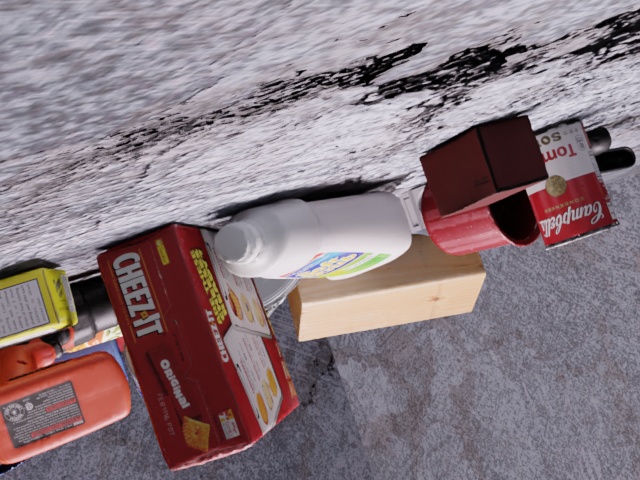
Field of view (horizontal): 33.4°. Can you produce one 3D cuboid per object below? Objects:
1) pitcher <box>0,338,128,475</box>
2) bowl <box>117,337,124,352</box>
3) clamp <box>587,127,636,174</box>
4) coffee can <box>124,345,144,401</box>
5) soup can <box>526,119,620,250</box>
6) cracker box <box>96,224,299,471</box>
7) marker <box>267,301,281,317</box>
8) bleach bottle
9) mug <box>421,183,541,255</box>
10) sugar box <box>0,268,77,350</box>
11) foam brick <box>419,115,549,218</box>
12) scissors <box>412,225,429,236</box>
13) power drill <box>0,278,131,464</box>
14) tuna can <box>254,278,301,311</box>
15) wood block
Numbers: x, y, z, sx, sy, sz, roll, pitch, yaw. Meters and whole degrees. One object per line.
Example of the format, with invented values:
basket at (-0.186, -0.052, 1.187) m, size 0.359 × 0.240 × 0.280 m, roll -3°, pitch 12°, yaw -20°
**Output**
pitcher at (-0.305, 0.145, 0.985) m, size 0.242 × 0.145 × 0.149 m, roll -20°, pitch 174°, yaw -18°
bowl at (-0.235, 0.108, 1.385) m, size 0.162 × 0.055 × 0.162 m, roll -18°, pitch 176°, yaw -2°
clamp at (0.229, -0.074, 1.143) m, size 0.210 × 0.036 × 0.164 m, roll -15°, pitch 169°, yaw 17°
coffee can at (-0.137, 0.115, 1.048) m, size 0.102 × 0.103 × 0.140 m, roll -18°, pitch 166°, yaw -11°
soup can at (0.218, -0.049, 0.952) m, size 0.068 × 0.102 × 0.068 m, roll -18°, pitch 176°, yaw -1°
cracker box at (-0.089, 0.077, 0.837) m, size 0.072 × 0.164 × 0.213 m, roll -21°, pitch 176°, yaw 7°
marker at (-0.052, 0.066, 1.234) m, size 0.020 × 0.020 × 0.121 m, roll -22°, pitch -161°, yaw 40°
bleach bottle at (-0.015, 0.000, 0.867) m, size 0.103 × 0.068 × 0.250 m, roll -22°, pitch 173°, yaw 26°
mug at (0.155, -0.039, 1.001) m, size 0.082 × 0.093 × 0.117 m, roll -16°, pitch -155°, yaw 44°
sugar box at (-0.260, 0.064, 0.727) m, size 0.176 × 0.048 × 0.093 m, roll -15°, pitch 178°, yaw -5°
foam brick at (0.122, -0.054, 0.802) m, size 0.051 × 0.053 × 0.078 m, roll -17°, pitch 176°, yaw -29°
scissors at (0.099, -0.010, 1.142) m, size 0.201 × 0.016 × 0.096 m, roll -6°, pitch -164°, yaw -10°
power drill at (-0.200, 0.088, 0.807) m, size 0.184 × 0.057 × 0.188 m, roll -22°, pitch -159°, yaw -16°
tuna can at (-0.054, 0.028, 0.996) m, size 0.086 × 0.034 × 0.086 m, roll -33°, pitch 152°, yaw -20°
wood block at (0.068, 0.041, 1.199) m, size 0.206 × 0.090 × 0.091 m, roll -9°, pitch 148°, yaw -10°
